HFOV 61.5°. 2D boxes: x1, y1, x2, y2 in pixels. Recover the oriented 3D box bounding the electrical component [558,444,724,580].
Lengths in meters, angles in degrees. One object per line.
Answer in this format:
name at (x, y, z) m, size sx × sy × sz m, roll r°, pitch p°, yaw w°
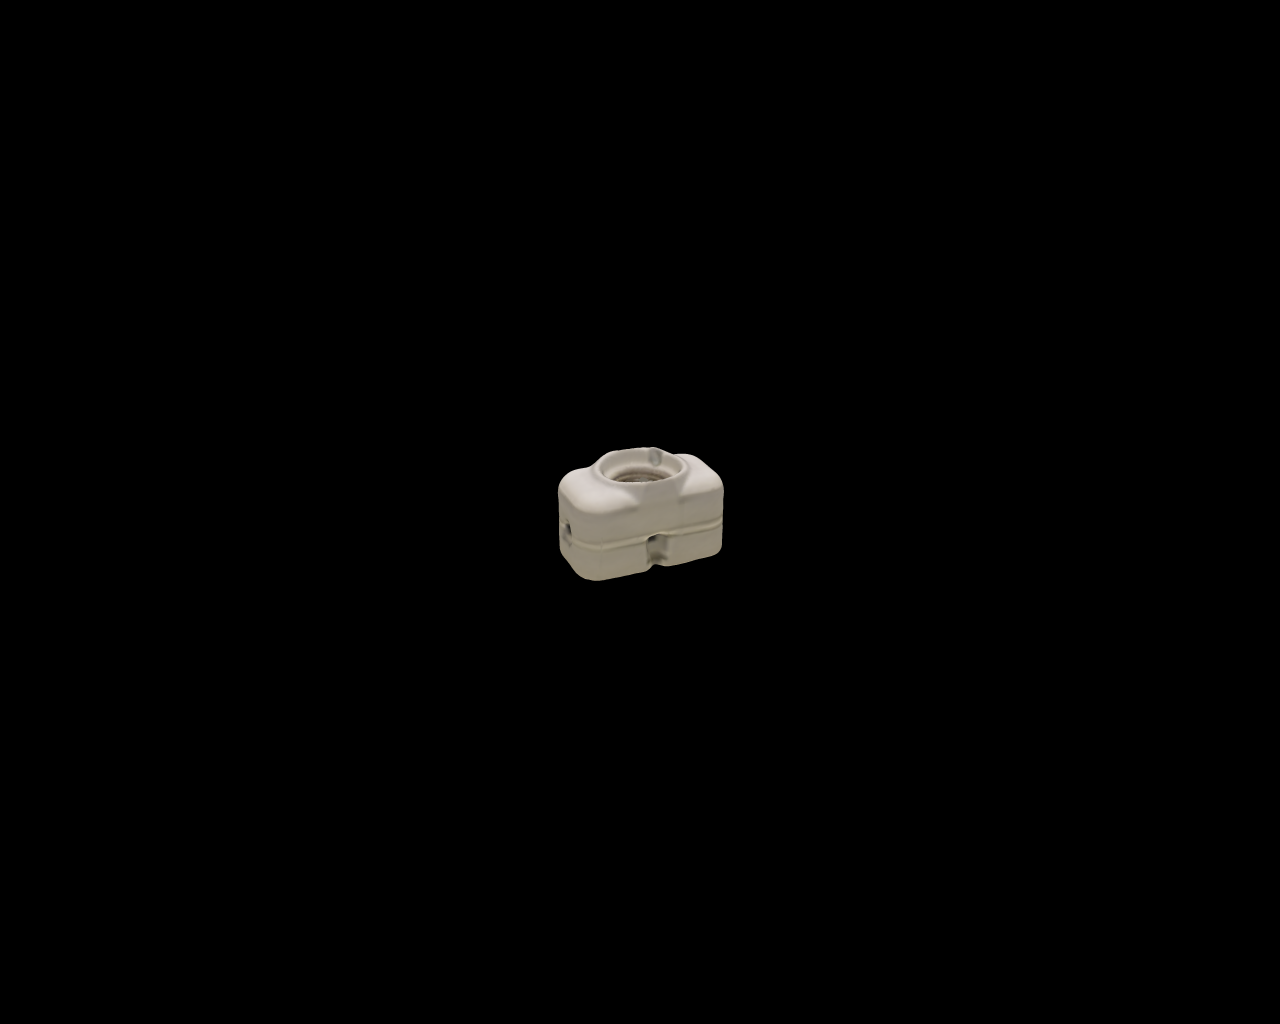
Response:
electrical component at (0.001, -0.003, 0.650) m, size 0.095 × 0.059 × 0.054 m, roll -10°, pitch 28°, yaw -20°
